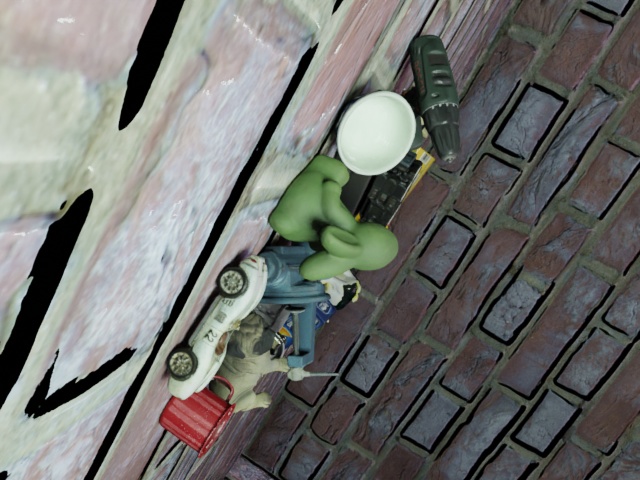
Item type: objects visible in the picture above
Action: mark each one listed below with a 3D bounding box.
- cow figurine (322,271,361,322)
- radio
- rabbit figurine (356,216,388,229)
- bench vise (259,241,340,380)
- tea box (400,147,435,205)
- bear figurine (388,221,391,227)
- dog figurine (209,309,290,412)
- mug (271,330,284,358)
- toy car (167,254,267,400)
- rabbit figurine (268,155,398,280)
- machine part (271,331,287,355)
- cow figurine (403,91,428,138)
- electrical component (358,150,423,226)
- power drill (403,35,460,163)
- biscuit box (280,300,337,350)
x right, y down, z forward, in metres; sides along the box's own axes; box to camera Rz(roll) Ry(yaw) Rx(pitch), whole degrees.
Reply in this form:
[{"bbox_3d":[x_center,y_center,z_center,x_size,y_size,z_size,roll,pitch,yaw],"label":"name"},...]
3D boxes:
[{"bbox_3d":[0.027,0.127,1.195,0.167,0.098,0.068,-62,179,43],"label":"cow figurine"},{"bbox_3d":[0.074,-0.136,0.926,0.131,0.073,0.229,-48,168,-50],"label":"radio"},{"bbox_3d":[0.100,-0.020,1.190,0.122,0.173,0.162,-51,174,-23],"label":"rabbit figurine"},{"bbox_3d":[-0.030,0.097,0.859,0.223,0.129,0.240,5,84,-73],"label":"bench vise"},{"bbox_3d":[0.171,-0.145,1.218,0.169,0.068,0.098,-51,149,12],"label":"tea box"},{"bbox_3d":[0.138,-0.080,1.370,0.120,0.132,0.195,-61,-179,-37],"label":"bear figurine"},{"bbox_3d":[-0.143,0.208,0.899,0.172,0.121,0.190,-59,159,-17],"label":"dog figurine"},{"bbox_3d":[-0.116,0.215,1.119,0.109,0.081,0.107,-62,-174,-18],"label":"mug"},{"bbox_3d":[-0.126,0.107,0.680,0.201,0.056,0.073,-58,172,-1],"label":"toy car"},{"bbox_3d":[0.028,-0.018,0.734,0.159,0.170,0.121,-48,167,-55],"label":"rabbit figurine"},{"bbox_3d":[-0.133,0.216,1.036,0.139,0.084,0.039,-47,-163,-17],"label":"machine part"},{"bbox_3d":[0.220,-0.284,1.243,0.127,0.086,0.195,-69,171,25],"label":"cow figurine"},{"bbox_3d":[0.128,-0.095,0.952,0.115,0.058,0.134,-52,169,-55],"label":"electrical component"},{"bbox_3d":[0.180,-0.224,0.957,0.207,0.086,0.232,117,-32,-81],"label":"power drill"},{"bbox_3d":[-0.054,0.184,1.171,0.202,0.063,0.059,-39,180,38],"label":"biscuit box"}]
